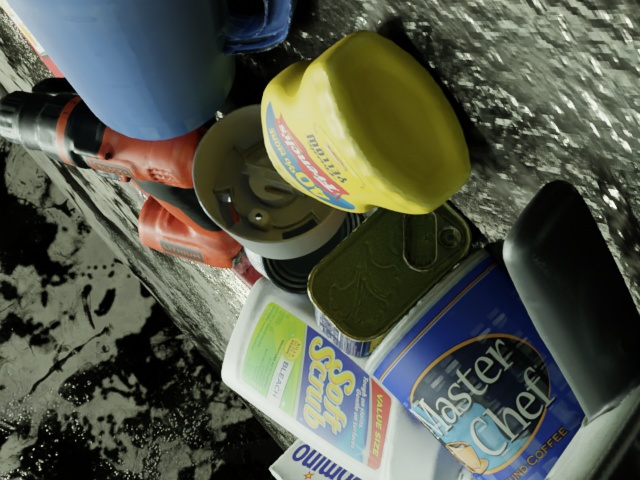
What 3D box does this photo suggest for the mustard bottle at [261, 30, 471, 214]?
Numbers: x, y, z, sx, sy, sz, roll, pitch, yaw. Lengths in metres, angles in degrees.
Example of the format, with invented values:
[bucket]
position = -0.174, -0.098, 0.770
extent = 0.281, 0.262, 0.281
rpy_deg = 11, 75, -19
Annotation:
[mustard bottle]
position = 0.011, -0.060, 0.612
extent = 0.096, 0.058, 0.192
rpy_deg = 51, 167, -12

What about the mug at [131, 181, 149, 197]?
[mug]
position = -0.145, -0.086, 0.985
extent = 0.093, 0.081, 0.117
rpy_deg = 45, 167, 9

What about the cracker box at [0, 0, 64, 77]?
[cracker box]
position = -0.212, -0.201, 0.891
extent = 0.164, 0.072, 0.213
rpy_deg = 25, 154, 55

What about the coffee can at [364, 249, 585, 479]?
[coffee can]
position = 0.111, 0.089, 0.629
extent = 0.140, 0.102, 0.103
rpy_deg = 45, 167, 11

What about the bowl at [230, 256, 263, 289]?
[bowl]
position = -0.068, -0.007, 1.031
extent = 0.162, 0.055, 0.162
rpy_deg = 45, 167, 13

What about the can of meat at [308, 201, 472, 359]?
[can of meat]
position = 0.042, 0.024, 0.667
extent = 0.057, 0.102, 0.084
rpy_deg = 45, 169, 12

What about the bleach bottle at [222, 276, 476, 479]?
[bleach bottle]
position = 0.033, 0.111, 0.754
extent = 0.068, 0.102, 0.251
rpy_deg = 20, -177, -44

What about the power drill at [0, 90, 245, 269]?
[power drill]
position = -0.140, -0.047, 0.823
extent = 0.185, 0.057, 0.187
rpy_deg = 16, 163, 24

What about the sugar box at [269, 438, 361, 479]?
[sugar box]
position = 0.054, 0.143, 0.806
extent = 0.093, 0.176, 0.048
rpy_deg = 32, 160, 50

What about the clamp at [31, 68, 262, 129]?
[clamp]
position = -0.123, -0.113, 0.804
extent = 0.210, 0.036, 0.165
rpy_deg = 34, 140, -6

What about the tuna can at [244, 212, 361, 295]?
[tuna can]
position = -0.014, -0.005, 0.793
extent = 0.034, 0.086, 0.086
rpy_deg = 33, 161, 52

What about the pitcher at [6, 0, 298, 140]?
[pitcher]
position = -0.102, -0.144, 0.611
extent = 0.149, 0.145, 0.243
rpy_deg = 57, 173, 14
